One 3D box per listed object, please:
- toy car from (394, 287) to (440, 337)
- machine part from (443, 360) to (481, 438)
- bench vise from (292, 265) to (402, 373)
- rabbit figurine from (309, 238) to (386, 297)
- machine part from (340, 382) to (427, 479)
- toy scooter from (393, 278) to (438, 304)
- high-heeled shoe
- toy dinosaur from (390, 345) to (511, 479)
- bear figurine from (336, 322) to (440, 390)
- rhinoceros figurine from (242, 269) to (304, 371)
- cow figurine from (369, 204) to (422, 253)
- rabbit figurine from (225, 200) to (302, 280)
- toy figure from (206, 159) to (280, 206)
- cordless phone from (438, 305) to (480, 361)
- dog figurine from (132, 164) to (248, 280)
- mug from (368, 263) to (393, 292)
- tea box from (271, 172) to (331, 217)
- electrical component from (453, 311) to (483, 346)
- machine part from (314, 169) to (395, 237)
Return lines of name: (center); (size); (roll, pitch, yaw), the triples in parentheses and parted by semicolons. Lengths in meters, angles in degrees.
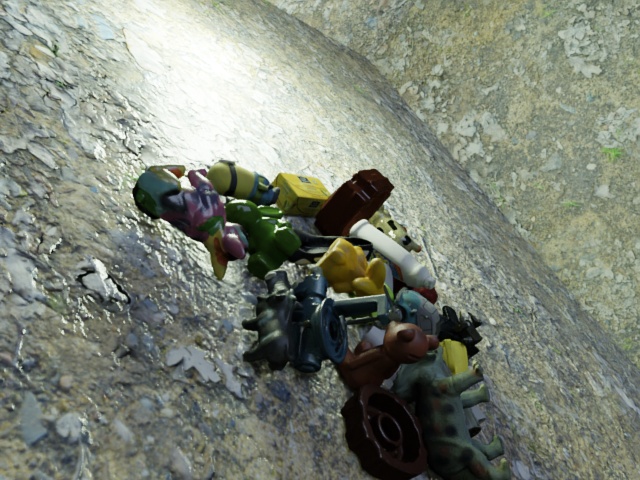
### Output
toy car: (0.227, 0.194, 1.253); (0.109, 0.103, 0.161); (-20, 105, -63)
machine part: (0.279, 0.351, 1.178); (0.079, 0.079, 0.243); (17, 37, -42)
bench vise: (0.036, 0.137, 1.008); (0.224, 0.241, 0.128); (-77, 146, -46)
rabbit figurine: (0.083, 0.077, 1.140); (0.173, 0.162, 0.122); (46, 68, -5)
machine part: (0.118, 0.351, 0.979); (0.179, 0.056, 0.179); (33, 29, -21)
toy scooter: (0.238, 0.138, 1.434); (0.184, 0.075, 0.135); (32, 26, -9)
high-heeled shoe: (-0.003, -0.004, 1.234); (0.248, 0.145, 0.086); (37, 26, -16)
toy dinosaur: (0.253, 0.372, 1.053); (0.131, 0.192, 0.405); (51, 28, -53)
bear figurine: (0.121, 0.205, 1.042); (0.120, 0.196, 0.132); (19, 34, -35)
rhinoceros figurine: (-0.082, 0.138, 0.957); (0.073, 0.112, 0.190); (26, 39, -27)
cow figurine: (0.199, -0.027, 1.558); (0.127, 0.085, 0.195); (31, 22, -39)
rabbit figurine: (-0.120, -0.026, 1.133); (0.170, 0.121, 0.159); (45, 20, -2)
toy figure: (-0.177, -0.126, 1.247); (0.180, 0.082, 0.089); (27, 28, -34)
cordless phone: (0.333, 0.225, 1.411); (0.146, 0.088, 0.184); (31, 32, -23)
dog figurine: (-0.231, -0.031, 1.009); (0.191, 0.108, 0.219); (-3, 54, -57)
mug: (0.135, 0.113, 1.328); (0.109, 0.081, 0.107); (36, 34, -33)
tea box: (-0.047, -0.118, 1.426); (0.169, 0.068, 0.098); (-2, 49, -54)
electrical component: (0.369, 0.219, 1.329); (0.102, 0.045, 0.078); (12, 38, -47)
machine part: (0.090, -0.094, 1.432); (0.087, 0.201, 0.201); (45, 27, 13)
